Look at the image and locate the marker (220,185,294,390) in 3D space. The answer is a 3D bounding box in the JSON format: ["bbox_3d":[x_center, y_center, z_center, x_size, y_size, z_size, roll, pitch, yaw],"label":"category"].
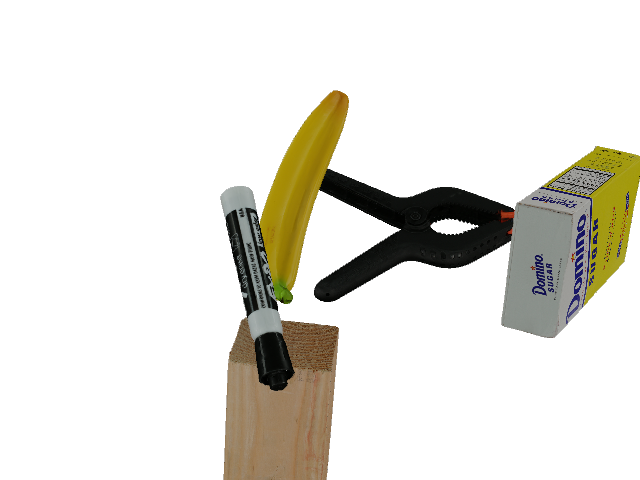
[{"bbox_3d":[-0.034,0.025,0.574,0.020,0.121,0.020,-11,-30,-7],"label":"marker"}]

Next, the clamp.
[{"bbox_3d":[0.087,-0.004,1.040,0.210,0.164,0.036,3,-40,5],"label":"clamp"}]

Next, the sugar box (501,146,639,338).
[{"bbox_3d":[0.186,-0.003,0.776,0.048,0.093,0.176,13,24,25],"label":"sugar box"}]

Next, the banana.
[{"bbox_3d":[-0.017,-0.028,0.859,0.037,0.197,0.070,31,-31,-31],"label":"banana"}]

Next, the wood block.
[{"bbox_3d":[-0.037,0.184,0.962,0.090,0.206,0.090,5,22,3],"label":"wood block"}]
